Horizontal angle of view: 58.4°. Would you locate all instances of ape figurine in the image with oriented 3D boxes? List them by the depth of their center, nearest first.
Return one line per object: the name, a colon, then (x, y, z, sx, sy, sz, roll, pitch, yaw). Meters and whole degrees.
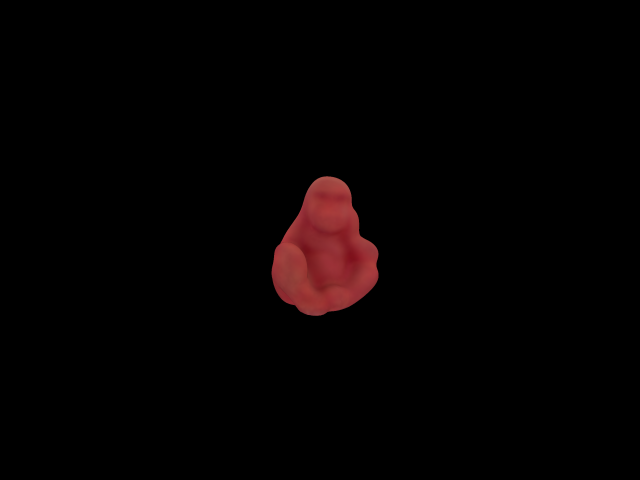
ape figurine: (0.004, 0.001, 0.400, 0.078, 0.092, 0.076, 0, 2, -11)
